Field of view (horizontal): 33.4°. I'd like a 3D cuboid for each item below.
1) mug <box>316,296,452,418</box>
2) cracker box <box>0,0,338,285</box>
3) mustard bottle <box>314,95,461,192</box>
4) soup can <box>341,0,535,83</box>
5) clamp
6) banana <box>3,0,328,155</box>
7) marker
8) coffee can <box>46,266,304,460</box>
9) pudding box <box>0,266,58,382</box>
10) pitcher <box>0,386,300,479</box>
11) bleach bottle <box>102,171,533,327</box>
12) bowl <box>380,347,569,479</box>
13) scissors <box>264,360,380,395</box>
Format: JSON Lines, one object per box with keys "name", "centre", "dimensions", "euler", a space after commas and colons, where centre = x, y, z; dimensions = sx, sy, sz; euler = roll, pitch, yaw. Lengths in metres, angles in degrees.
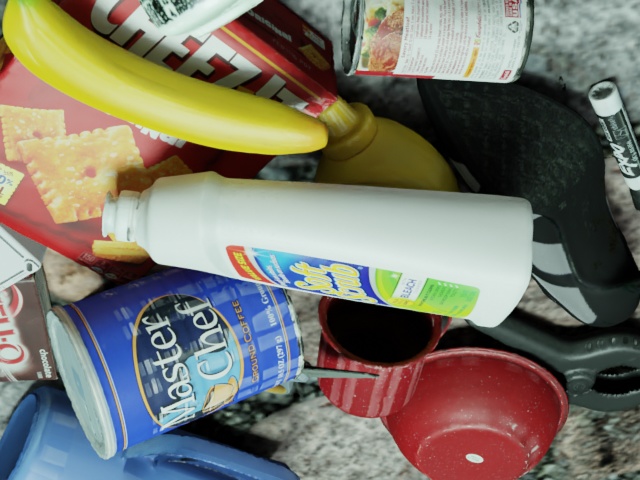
{"name": "mug", "centre": [0.051, 0.079, 0.826], "dimensions": [0.117, 0.093, 0.081], "euler": [-22, 145, -25]}
{"name": "cracker box", "centre": [-0.119, -0.080, 0.661], "dimensions": [0.164, 0.072, 0.214], "euler": [32, 123, -31]}
{"name": "mustard bottle", "centre": [0.051, -0.027, 0.726], "dimensions": [0.096, 0.058, 0.191], "euler": [0, 141, 39]}
{"name": "soup can", "centre": [0.068, -0.129, 0.631], "dimensions": [0.102, 0.068, 0.068], "euler": [2, 134, -7]}
{"name": "clamp", "centre": [0.209, 0.116, 0.900], "dimensions": [0.210, 0.036, 0.165], "euler": [4, 135, -3]}
{"name": "banana", "centre": [-0.090, -0.083, 0.574], "dimensions": [0.197, 0.037, 0.070], "euler": [23, 164, -30]}
{"name": "marker", "centre": [0.213, -0.061, 0.741], "dimensions": [0.020, 0.020, 0.121], "euler": [-22, 132, 16]}
{"name": "coffee can", "centre": [-0.096, 0.070, 0.706], "dimensions": [0.140, 0.103, 0.103], "euler": [-20, 139, -22]}
{"name": "pudding box", "centre": [-0.250, 0.060, 0.808], "dimensions": [0.090, 0.039, 0.113], "euler": [-2, 134, -2]}
{"name": "pitcher", "centre": [-0.144, 0.210, 0.904], "dimensions": [0.242, 0.145, 0.149], "euler": [27, 92, -23]}
{"name": "bleach bottle", "centre": [-0.004, 0.001, 0.652], "dimensions": [0.250, 0.068, 0.102], "euler": [6, 159, -2]}
{"name": "bowl", "centre": [0.126, 0.160, 0.887], "dimensions": [0.162, 0.055, 0.162], "euler": [4, 135, 4]}
{"name": "scissors", "centre": [-0.036, 0.090, 0.802], "dimensions": [0.096, 0.016, 0.202], "euler": [30, 159, -13]}
